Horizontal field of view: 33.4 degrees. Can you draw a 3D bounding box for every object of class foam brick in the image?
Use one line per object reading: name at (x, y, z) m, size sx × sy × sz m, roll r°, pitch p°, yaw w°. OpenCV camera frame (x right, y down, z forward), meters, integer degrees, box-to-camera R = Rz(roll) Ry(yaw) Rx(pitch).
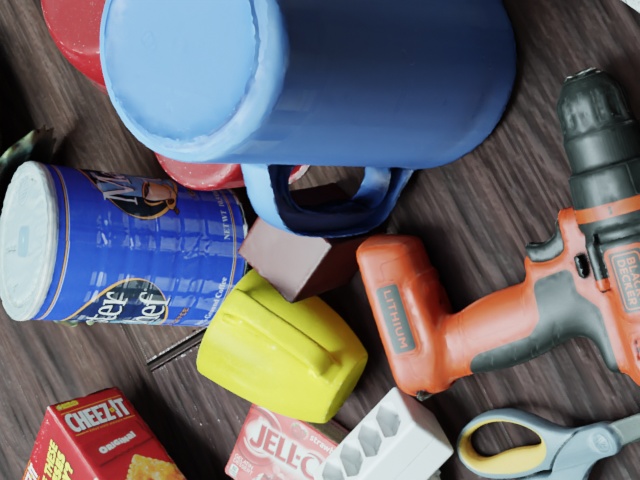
foam brick at (-0.005, 0.001, 0.692) m, size 0.053 × 0.078 × 0.051 m, roll 44°, pitch 116°, yaw 18°

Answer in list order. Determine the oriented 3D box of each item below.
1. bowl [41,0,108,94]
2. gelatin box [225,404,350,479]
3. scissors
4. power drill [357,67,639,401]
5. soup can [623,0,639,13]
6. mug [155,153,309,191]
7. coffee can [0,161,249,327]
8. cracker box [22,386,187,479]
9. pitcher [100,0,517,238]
bowl at (-0.149, -0.179, 0.767) m, size 0.162 × 0.055 × 0.162 m, roll 5°, pitch 100°, yaw 31°
gelatin box at (-0.017, 0.154, 0.752) m, size 0.089 × 0.030 × 0.073 m, roll 32°, pitch 112°, yaw 23°
scissors at (0.166, 0.134, 0.622) m, size 0.202 × 0.016 × 0.096 m, roll -11°, pitch 99°, yaw 45°
power drill at (0.117, 0.011, 0.630) m, size 0.188 × 0.057 × 0.184 m, roll -17°, pitch 89°, yaw 33°
soup can at (0.193, -0.141, 0.553) m, size 0.102 × 0.068 × 0.069 m, roll 42°, pitch 117°, yaw 20°
mug at (-0.058, -0.088, 0.709) m, size 0.093 × 0.081 × 0.117 m, roll 9°, pitch 102°, yaw 30°
coffee can at (-0.132, 0.006, 0.717) m, size 0.103 × 0.140 × 0.103 m, roll -13°, pitch 74°, yaw 56°
cracker box at (-0.140, 0.242, 0.790) m, size 0.214 × 0.071 × 0.164 m, roll 47°, pitch 129°, yaw 27°
pitcher at (-0.001, -0.089, 0.578) m, size 0.145 × 0.242 × 0.149 m, roll -32°, pitch 79°, yaw 32°
